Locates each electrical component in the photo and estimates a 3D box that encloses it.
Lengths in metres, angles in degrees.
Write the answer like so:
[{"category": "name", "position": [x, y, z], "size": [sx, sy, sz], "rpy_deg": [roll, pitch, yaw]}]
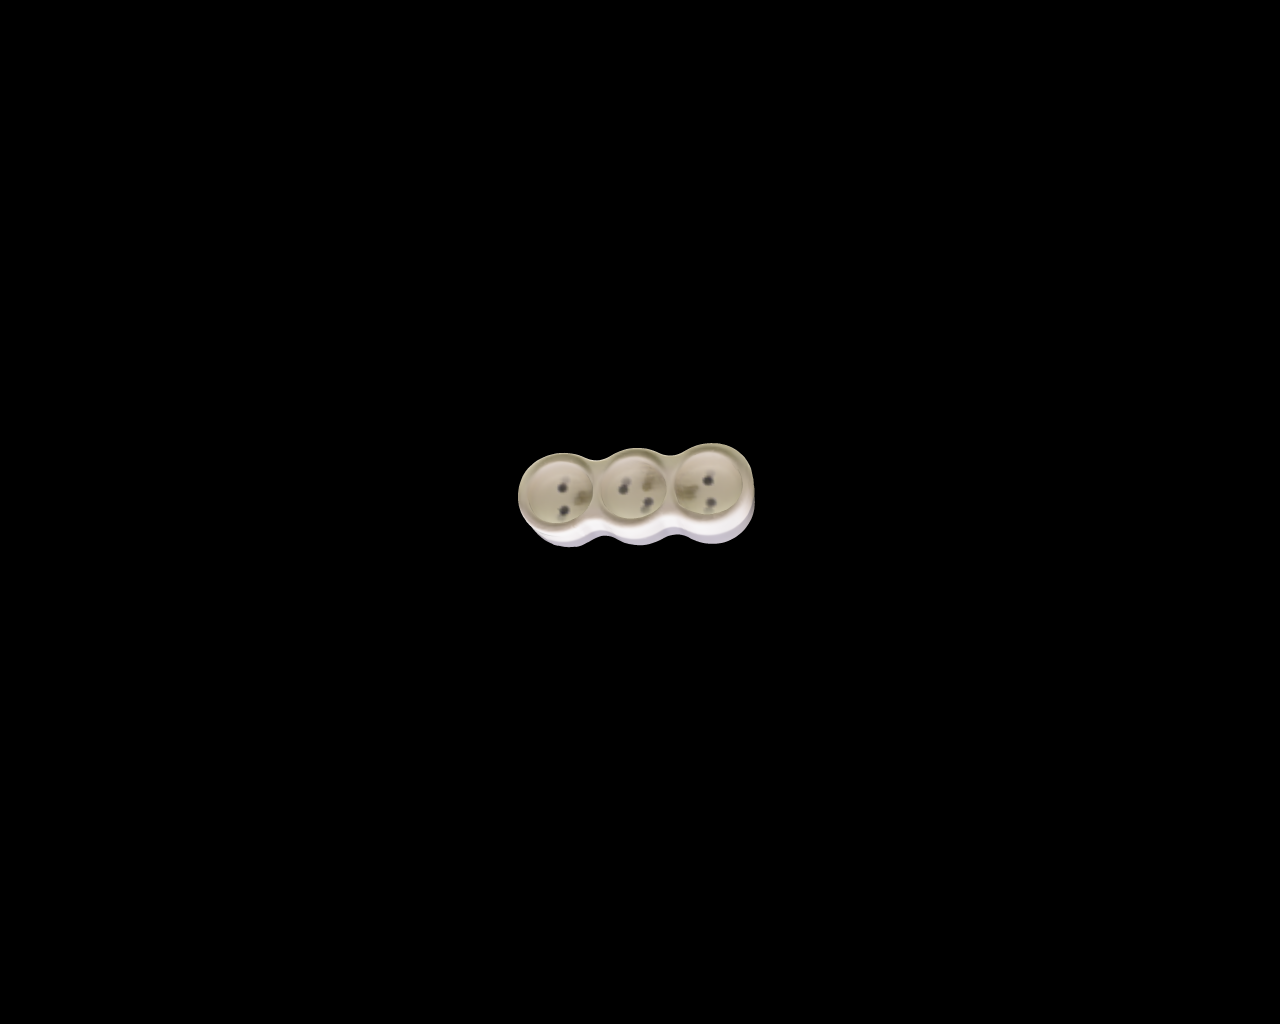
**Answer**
[{"category": "electrical component", "position": [0.001, -0.003, 0.650], "size": [0.138, 0.052, 0.073], "rpy_deg": [-2, -19, 7]}]
